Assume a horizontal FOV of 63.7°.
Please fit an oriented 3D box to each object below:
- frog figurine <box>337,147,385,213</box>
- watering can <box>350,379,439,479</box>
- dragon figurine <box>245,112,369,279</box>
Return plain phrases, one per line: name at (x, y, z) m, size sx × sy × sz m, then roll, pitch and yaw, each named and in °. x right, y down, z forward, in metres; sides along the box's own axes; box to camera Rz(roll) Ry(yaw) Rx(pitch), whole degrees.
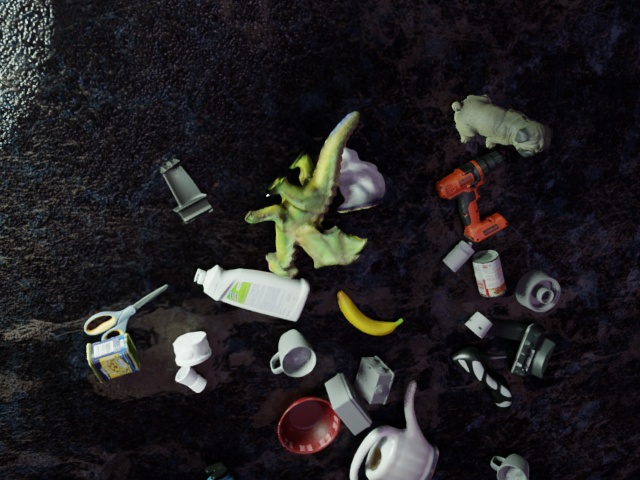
frog figurine at (0.077, -0.147, 1.133) m, size 0.122 × 0.158 × 0.138 m, roll -3°, pitch 11°, yaw 44°
watering can at (0.225, 0.548, 1.371) m, size 0.223 × 0.346 × 0.105 m, roll 29°, pitch 7°, yaw -21°
dragon figurine at (0.003, -0.055, 1.087) m, size 0.404 × 0.241 × 0.124 m, roll -38°, pitch 11°, yaw 29°
